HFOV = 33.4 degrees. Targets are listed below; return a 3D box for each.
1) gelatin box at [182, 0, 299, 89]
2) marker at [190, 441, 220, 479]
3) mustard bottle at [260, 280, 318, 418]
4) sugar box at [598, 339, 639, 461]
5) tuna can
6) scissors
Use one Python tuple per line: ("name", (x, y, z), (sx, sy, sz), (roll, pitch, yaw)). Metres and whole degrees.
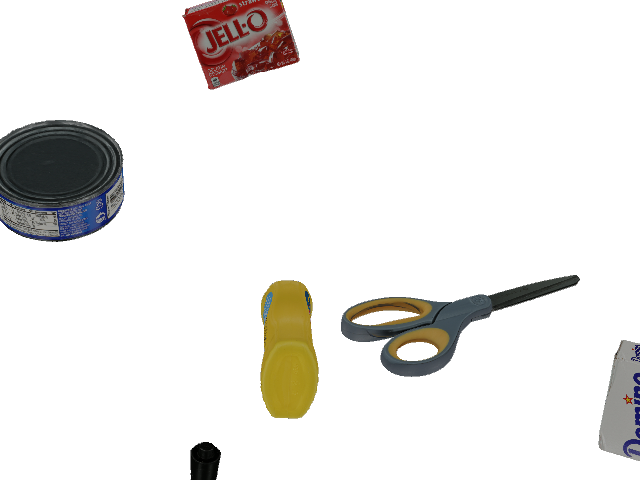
("gelatin box", (-0.072, -0.186, 0.970), (0.089, 0.073, 0.030), (-16, 24, 5))
("marker", (-0.078, 0.177, 0.685), (0.020, 0.121, 0.020), (6, 31, -4))
("mustard bottle", (-0.035, 0.098, 1.137), (0.058, 0.096, 0.191), (0, 27, -4))
("sugar box", (0.324, 0.150, 0.875), (0.176, 0.093, 0.048), (12, 24, 20))
("tuna can", (-0.170, -0.039, 0.688), (0.086, 0.034, 0.086), (3, 43, -3))
("scissors", (0.117, 0.062, 0.796), (0.201, 0.016, 0.096), (-5, 32, -10))
